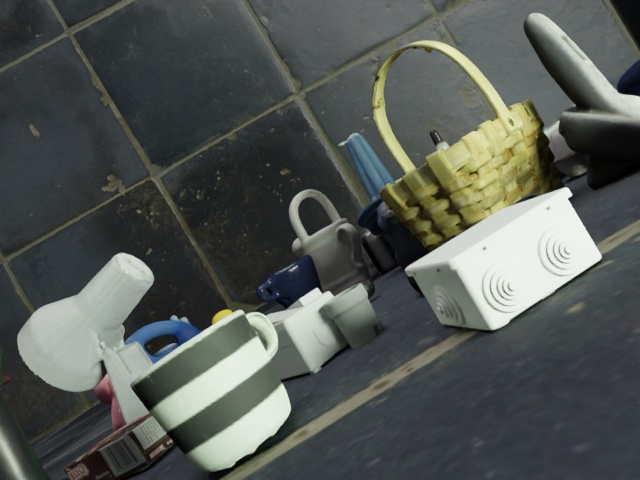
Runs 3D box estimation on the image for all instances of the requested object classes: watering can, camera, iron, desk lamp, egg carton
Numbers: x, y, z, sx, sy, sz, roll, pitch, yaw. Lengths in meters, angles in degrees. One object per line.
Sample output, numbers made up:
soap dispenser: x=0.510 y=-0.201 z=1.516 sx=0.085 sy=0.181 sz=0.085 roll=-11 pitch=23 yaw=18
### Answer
watering can: x=0.008 y=0.005 z=1.007 sx=0.172 sy=0.194 sz=0.101 roll=-31 pitch=-1 yaw=35
camera: x=0.130 y=-0.013 z=1.022 sx=0.143 sy=0.101 sz=0.136 roll=-30 pitch=-1 yaw=-14
iron: x=-0.293 y=0.215 z=1.109 sx=0.118 sy=0.141 sz=0.259 roll=-31 pitch=-1 yaw=29
desk lamp: x=-0.245 y=0.138 z=0.721 sx=0.203 sy=0.213 sz=0.118 roll=-31 pitch=-1 yaw=12
egg carton: x=0.368 y=-0.141 z=0.734 sx=0.107 sy=0.069 sz=0.150 roll=-30 pitch=-1 yaw=-38

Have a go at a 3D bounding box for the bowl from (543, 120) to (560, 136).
bowl: x=0.318 y=-0.112 z=0.895 sx=0.167 sy=0.075 sz=0.167 roll=-31 pitch=-1 yaw=0

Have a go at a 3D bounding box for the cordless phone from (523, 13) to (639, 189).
cordless phone: x=0.284 y=-0.161 z=0.597 sx=0.094 sy=0.185 sz=0.148 roll=-31 pitch=-1 yaw=33

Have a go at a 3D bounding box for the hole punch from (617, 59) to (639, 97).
hole punch: x=0.300 y=-0.119 z=0.434 sx=0.101 sy=0.091 sz=0.109 roll=-31 pitch=-1 yaw=1

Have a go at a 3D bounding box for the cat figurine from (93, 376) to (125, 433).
cat figurine: x=-0.327 y=0.246 z=0.926 sx=0.067 sy=0.118 sz=0.127 roll=-30 pitch=-1 yaw=-21

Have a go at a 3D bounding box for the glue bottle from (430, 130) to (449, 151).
glue bottle: x=0.247 y=-0.125 z=1.045 sx=0.037 sy=0.173 sz=0.078 roll=-30 pitch=-1 yaw=-32

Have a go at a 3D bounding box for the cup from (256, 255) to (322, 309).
cup: x=-0.041 y=0.089 z=0.914 sx=0.118 sy=0.095 sz=0.091 roll=-30 pitch=-1 yaw=-44

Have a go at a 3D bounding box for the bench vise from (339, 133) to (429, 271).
bench vise: x=0.106 y=-0.072 z=0.832 sx=0.121 sy=0.220 sz=0.207 roll=-31 pitch=-1 yaw=-7

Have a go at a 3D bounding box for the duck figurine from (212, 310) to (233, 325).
duck figurine: x=-0.152 y=0.161 z=0.968 sx=0.104 sy=0.086 sz=0.078 roll=-31 pitch=-1 yaw=36

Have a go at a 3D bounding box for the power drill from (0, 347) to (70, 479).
power drill: x=-0.324 y=0.185 z=0.574 sx=0.076 sy=0.208 sz=0.229 roll=-30 pitch=-1 yaw=-23
